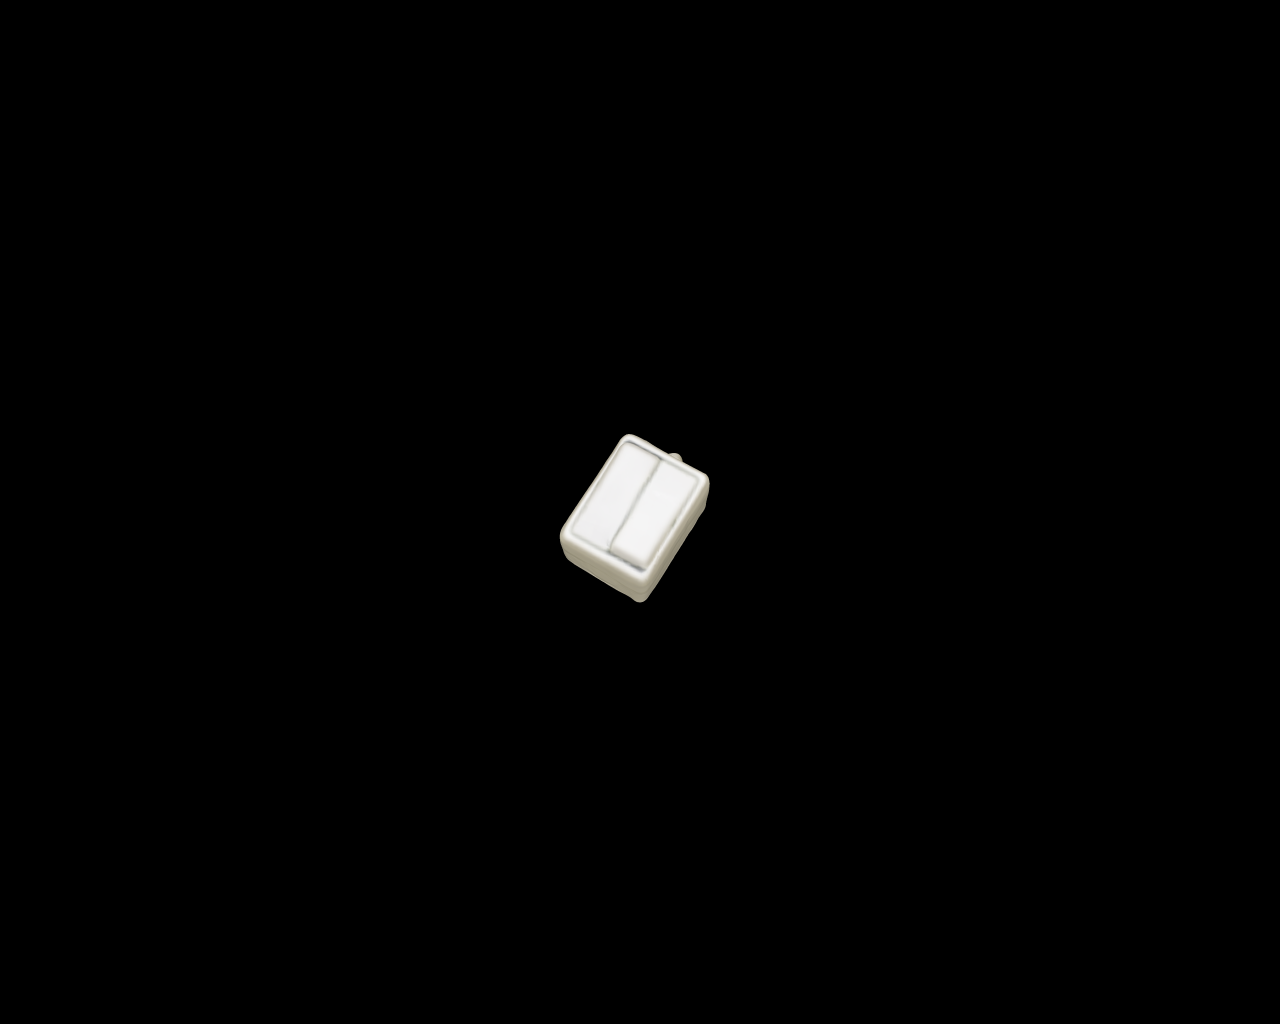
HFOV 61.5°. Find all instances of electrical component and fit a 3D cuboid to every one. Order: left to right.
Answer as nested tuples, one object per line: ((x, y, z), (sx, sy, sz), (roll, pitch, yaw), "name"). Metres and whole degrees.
((0.001, -0.003, 0.650), (0.062, 0.096, 0.061), (30, -15, 9), "electrical component")
